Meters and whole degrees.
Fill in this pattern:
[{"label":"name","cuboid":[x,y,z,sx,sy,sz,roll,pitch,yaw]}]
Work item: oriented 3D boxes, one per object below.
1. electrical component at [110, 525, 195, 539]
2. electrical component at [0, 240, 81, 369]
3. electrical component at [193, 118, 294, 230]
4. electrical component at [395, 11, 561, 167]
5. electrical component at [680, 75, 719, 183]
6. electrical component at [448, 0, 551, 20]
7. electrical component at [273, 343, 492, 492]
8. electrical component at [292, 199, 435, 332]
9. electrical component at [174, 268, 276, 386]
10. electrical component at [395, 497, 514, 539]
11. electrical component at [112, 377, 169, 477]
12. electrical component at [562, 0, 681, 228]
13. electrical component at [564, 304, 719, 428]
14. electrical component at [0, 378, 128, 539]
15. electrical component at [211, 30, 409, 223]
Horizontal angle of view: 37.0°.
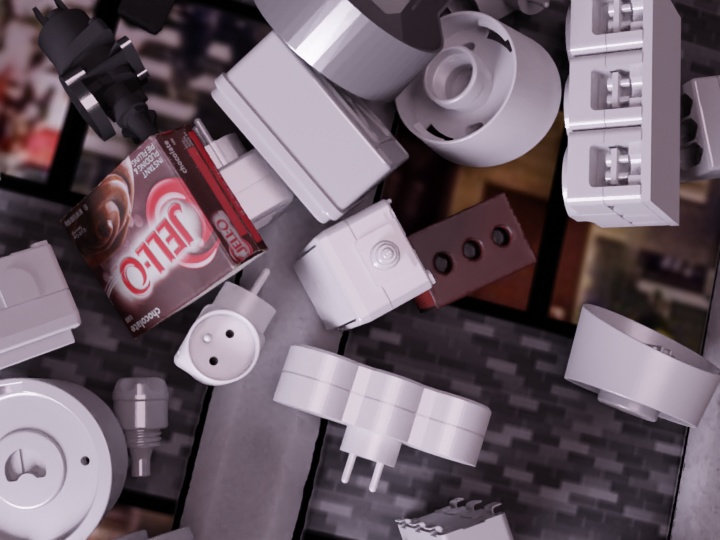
[{"label":"electrical component","cuboid":[-0.136,0.188,0.627,0.099,0.099,0.064,-15,80,-12]},{"label":"electrical component","cuboid":[-0.217,0.031,0.637,0.062,0.096,0.061,-21,87,-42]},{"label":"electrical component","cuboid":[-0.085,-0.061,0.684,0.047,0.066,0.076,-32,90,-13]},{"label":"electrical component","cuboid":[0.075,-0.120,0.716,0.099,0.064,0.099,-8,75,32]},{"label":"electrical component","cuboid":[0.266,-0.103,0.766,0.077,0.047,0.065,-9,85,-12]},{"label":"electrical component","cuboid":[0.108,-0.199,0.737,0.077,0.044,0.079,-40,49,-13]},{"label":"electrical component","cuboid":[0.010,0.103,0.689,0.138,0.052,0.073,19,80,-8]},{"label":"electrical component","cuboid":[0.000,0.000,0.677,0.061,0.096,0.061,-28,89,-13]},{"label":"electrical component","cuboid":[-0.078,0.034,0.668,0.043,0.077,0.079,31,78,-6]},{"label":"electrical component","cuboid":[0.062,0.177,0.654,0.079,0.121,0.063,-16,83,-13]},{"label":"electrical component","cuboid":[-0.137,0.097,0.670,0.035,0.035,0.061,0,85,-11]},{"label":"electrical component","cuboid":[0.175,-0.109,0.724,0.062,0.089,0.150,-1,81,28]},{"label":"electrical component","cuboid":[0.186,0.063,0.707,0.099,0.099,0.064,22,86,-7]},{"label":"electrical component","cuboid":[-0.191,0.115,0.640,0.108,0.060,0.108,0,90,4]},{"label":"electrical component","cuboid":[-0.027,-0.091,0.673,0.056,0.108,0.108,-40,92,13]}]
